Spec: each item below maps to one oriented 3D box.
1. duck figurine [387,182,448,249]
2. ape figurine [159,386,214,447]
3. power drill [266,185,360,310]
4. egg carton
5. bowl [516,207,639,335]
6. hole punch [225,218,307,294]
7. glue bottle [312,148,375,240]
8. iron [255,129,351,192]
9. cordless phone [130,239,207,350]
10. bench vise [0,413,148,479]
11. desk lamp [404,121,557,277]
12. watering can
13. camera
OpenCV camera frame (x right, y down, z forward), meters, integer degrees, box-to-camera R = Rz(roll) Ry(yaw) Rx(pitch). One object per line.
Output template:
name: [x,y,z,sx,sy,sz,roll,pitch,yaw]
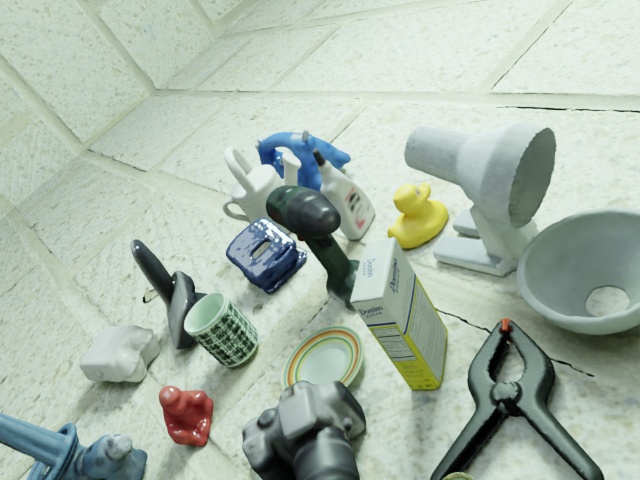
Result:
duck figurine: [0.141,-0.045,0.893,0.104,0.086,0.077,-39,33,-5]
ape figurine: [-0.199,0.246,0.828,0.078,0.092,0.075,-47,34,-17]
power drill: [0.008,0.003,0.840,0.076,0.209,0.228,-42,33,-10]
egg carton: [-0.368,0.212,1.049,0.150,0.070,0.107,-10,40,34]
bowl: [0.310,0.045,0.633,0.167,0.075,0.167,-24,34,18]
hole punch: [-0.096,0.025,1.017,0.109,0.091,0.100,-45,34,-14]
glue bottle: [0.032,-0.083,0.961,0.037,0.174,0.078,-4,44,40]
iron: [-0.066,-0.169,1.192,0.257,0.142,0.119,8,52,47]
cordless phone: [-0.275,0.091,1.009,0.094,0.185,0.147,-38,33,-4]
bench vise: [-0.365,0.289,0.806,0.207,0.220,0.121,-32,33,6]
desk lamp: [0.205,-0.056,0.728,0.202,0.214,0.118,12,56,50]
watering can: [-0.115,-0.105,1.105,0.173,0.195,0.100,-40,33,-6]
camera: [-0.018,0.243,0.656,0.143,0.101,0.136,-31,33,7]
